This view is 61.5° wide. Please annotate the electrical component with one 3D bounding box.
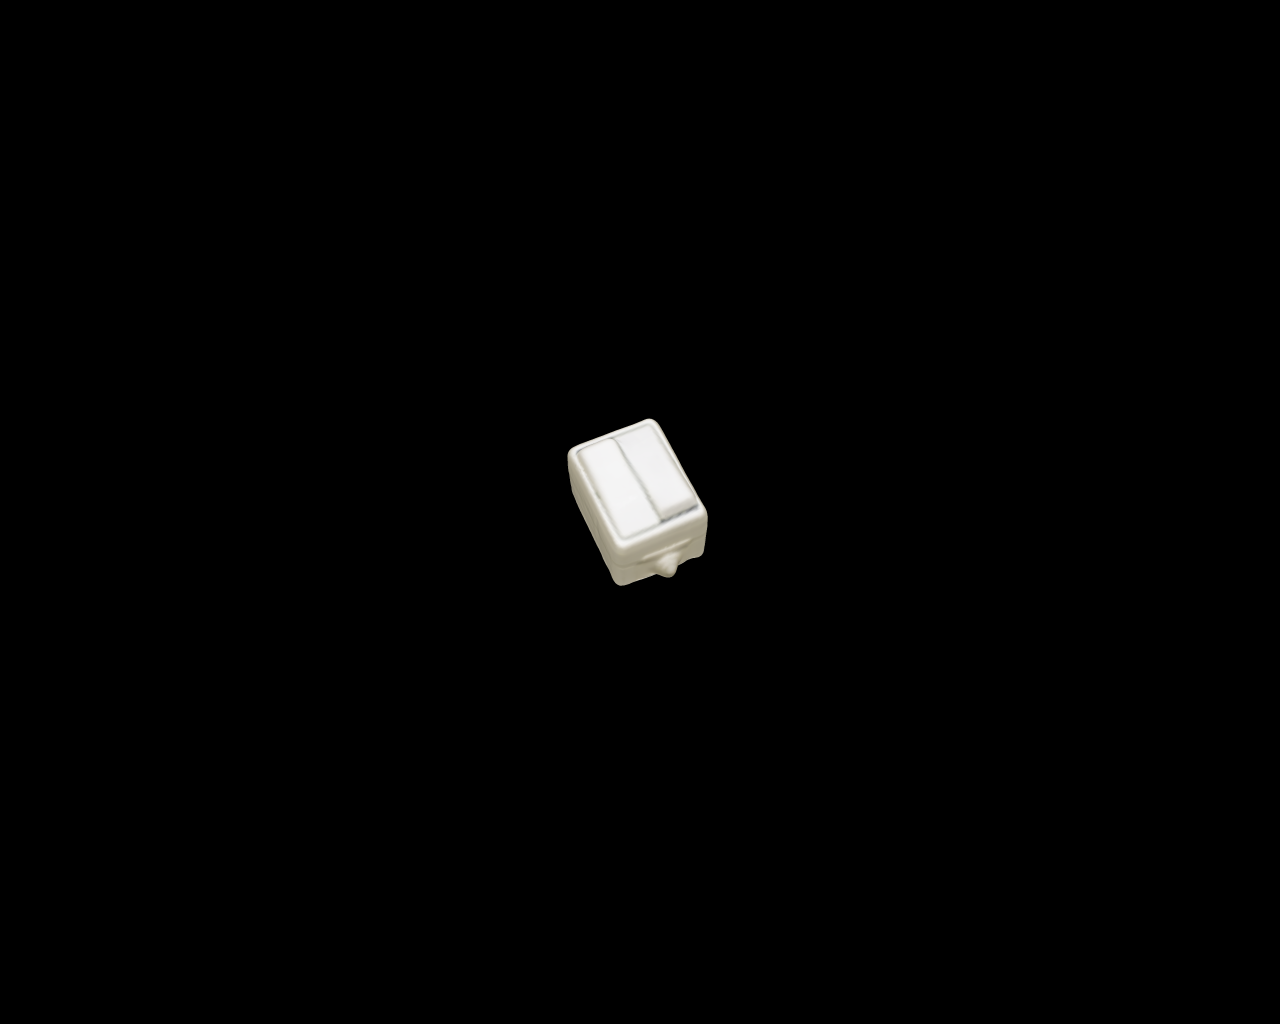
[{"bbox_3d":[0.001,-0.003,0.650,0.062,0.096,0.061,-21,-28,-12],"label":"electrical component"}]
